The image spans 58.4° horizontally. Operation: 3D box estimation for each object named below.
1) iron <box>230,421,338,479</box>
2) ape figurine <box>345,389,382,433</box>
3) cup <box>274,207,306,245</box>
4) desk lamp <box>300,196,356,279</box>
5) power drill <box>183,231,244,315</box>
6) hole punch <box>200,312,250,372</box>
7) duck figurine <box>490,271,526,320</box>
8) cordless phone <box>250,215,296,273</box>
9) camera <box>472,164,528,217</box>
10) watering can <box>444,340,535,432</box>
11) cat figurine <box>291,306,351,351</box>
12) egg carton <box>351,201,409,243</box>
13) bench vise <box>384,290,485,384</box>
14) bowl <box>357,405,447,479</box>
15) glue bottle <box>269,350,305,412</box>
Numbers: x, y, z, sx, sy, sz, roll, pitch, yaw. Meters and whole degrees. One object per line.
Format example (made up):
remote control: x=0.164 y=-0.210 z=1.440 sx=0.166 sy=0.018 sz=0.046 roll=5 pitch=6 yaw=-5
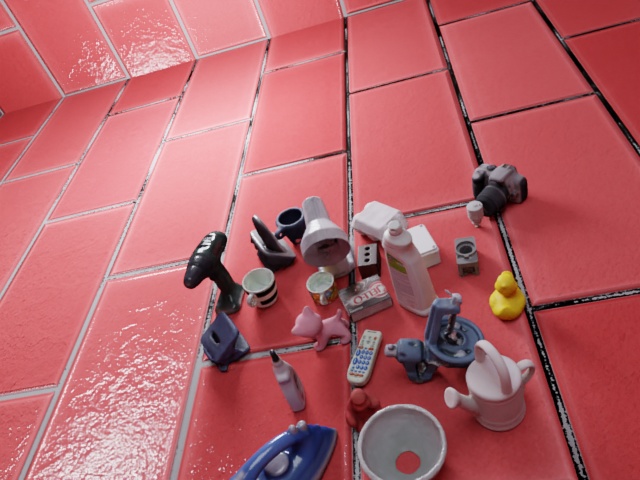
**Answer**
iron: x=-0.077 y=0.423 z=1.092 sx=0.259 sy=0.142 sz=0.118 roll=-41 pitch=43 yaw=-22
ape figurine: x=0.083 y=0.336 z=1.158 sx=0.077 sy=0.092 sz=0.076 roll=-18 pitch=40 yaw=4
cup: x=-0.078 y=-0.024 z=1.631 sx=0.091 sy=0.095 sz=0.118 roll=16 pitch=52 yaw=36
desk lamp: x=0.013 y=0.005 z=1.465 sx=0.118 sy=0.214 sz=0.203 roll=-19 pitch=40 yaw=3
power drill: x=-0.274 y=0.096 z=1.494 sx=0.075 sy=0.209 sz=0.229 roll=-10 pitch=41 yaw=14
hole punch: x=-0.240 y=0.248 z=1.401 sx=0.101 sy=0.091 sz=0.108 roll=-35 pitch=41 yaw=-15
duck figurine: x=0.412 y=0.117 z=1.265 sx=0.077 sy=0.086 sz=0.104 roll=-1 pitch=44 yaw=23
cordless phone: x=-0.149 y=-0.015 z=1.582 sx=0.094 sy=0.185 sz=0.147 roll=-33 pitch=41 yaw=-13
camera: x=0.455 y=-0.135 z=1.517 sx=0.142 sy=0.101 sz=0.137 roll=24 pitch=58 yaw=41
watering can: x=0.316 y=0.266 z=1.055 sx=0.173 sy=0.194 sz=0.100 roll=-40 pitch=43 yaw=-21
cat figurine: x=-0.001 y=0.197 z=1.331 sx=0.127 sy=0.118 sz=0.067 roll=-19 pitch=40 yaw=3
egg carton: x=0.164 y=-0.045 z=1.568 sx=0.149 sy=0.069 sz=0.107 roll=25 pitch=58 yaw=41
bench vise: x=0.232 y=0.201 z=1.143 sx=0.207 sy=0.220 sz=0.121 roll=-23 pitch=40 yaw=-2
bowl: x=0.157 y=0.398 z=1.070 sx=0.167 sy=0.075 sz=0.167 roll=-12 pitch=41 yaw=11
glue bottle: x=-0.074 y=0.289 z=1.217 sx=0.037 sy=0.173 sz=0.078 roll=-20 pitch=40 yaw=2
